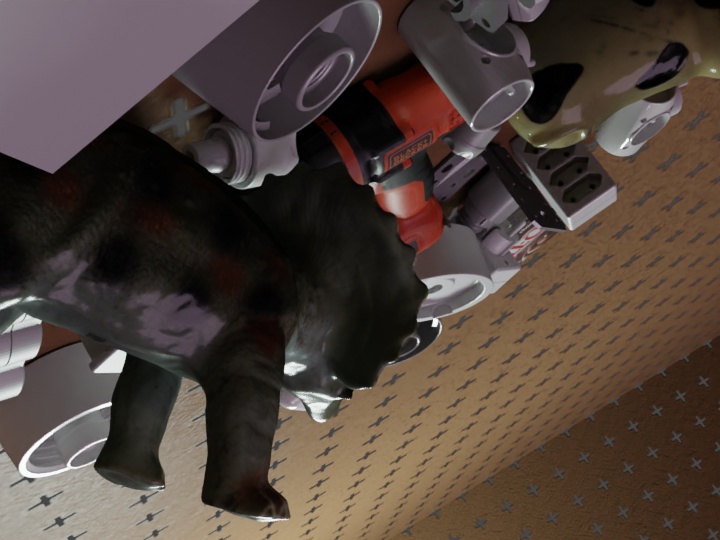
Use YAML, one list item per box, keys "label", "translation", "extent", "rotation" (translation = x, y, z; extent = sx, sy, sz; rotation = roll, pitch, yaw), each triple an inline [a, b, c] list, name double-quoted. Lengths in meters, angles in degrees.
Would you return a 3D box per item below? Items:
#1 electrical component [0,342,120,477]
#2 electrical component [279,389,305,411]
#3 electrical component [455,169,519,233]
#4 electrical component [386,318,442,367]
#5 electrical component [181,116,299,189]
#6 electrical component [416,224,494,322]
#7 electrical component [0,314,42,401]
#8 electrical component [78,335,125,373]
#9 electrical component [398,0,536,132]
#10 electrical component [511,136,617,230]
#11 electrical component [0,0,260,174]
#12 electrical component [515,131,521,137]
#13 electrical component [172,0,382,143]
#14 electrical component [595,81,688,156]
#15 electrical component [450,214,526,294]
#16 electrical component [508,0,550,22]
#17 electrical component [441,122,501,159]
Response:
- label: "electrical component"
  translation: [-0.203, 0.105, 0.764]
  extent: [0.108, 0.060, 0.108]
  rotation: [-30, 161, -12]
- label: "electrical component"
  translation: [-0.056, 0.060, 0.840]
  extent: [0.059, 0.095, 0.054]
  rotation: [-38, 161, 10]
- label: "electrical component"
  translation: [0.107, -0.055, 0.914]
  extent: [0.078, 0.040, 0.040]
  rotation: [-45, 158, 29]
- label: "electrical component"
  translation: [0.029, 0.048, 1.037]
  extent: [0.099, 0.064, 0.099]
  rotation: [-18, 149, -11]
- label: "electrical component"
  translation: [-0.069, -0.066, 0.598]
  extent: [0.062, 0.043, 0.043]
  rotation: [-16, 154, -39]
- label: "electrical component"
  translation: [0.053, -0.002, 0.907]
  extent: [0.108, 0.060, 0.108]
  rotation: [-10, 159, -4]
- label: "electrical component"
  translation: [-0.217, 0.032, 0.580]
  extent: [0.074, 0.052, 0.138]
  rotation: [-17, 155, -40]
- label: "electrical component"
  translation: [-0.130, 0.022, 0.702]
  extent: [0.100, 0.048, 0.100]
  rotation: [-40, 160, 18]
- label: "electrical component"
  translation: [0.073, -0.126, 0.631]
  extent: [0.079, 0.077, 0.044]
  rotation: [-16, 154, -43]
- label: "electrical component"
  translation: [0.172, -0.077, 0.898]
  extent: [0.047, 0.083, 0.076]
  rotation: [-35, 161, 4]
- label: "electrical component"
  translation: [-0.088, -0.128, 0.391]
  extent: [0.186, 0.060, 0.105]
  rotation: [-37, 161, 10]
- label: "electrical component"
  translation: [0.132, -0.125, 0.794]
  extent: [0.035, 0.035, 0.061]
  rotation: [-27, 157, -19]
- label: "electrical component"
  translation: [-0.039, -0.114, 0.536]
  extent: [0.099, 0.064, 0.099]
  rotation: [-44, 167, -12]
- label: "electrical component"
  translation: [0.250, -0.143, 0.925]
  extent: [0.079, 0.044, 0.077]
  rotation: [-26, 159, -22]
- label: "electrical component"
  translation: [0.115, -0.026, 0.957]
  extent: [0.076, 0.065, 0.047]
  rotation: [-45, 158, 29]
- label: "electrical component"
  translation: [0.091, -0.171, 0.602]
  extent: [0.043, 0.043, 0.081]
  rotation: [-36, 161, 6]
- label: "electrical component"
  translation: [0.086, -0.109, 0.757]
  extent: [0.035, 0.035, 0.061]
  rotation: [-9, 147, -51]
